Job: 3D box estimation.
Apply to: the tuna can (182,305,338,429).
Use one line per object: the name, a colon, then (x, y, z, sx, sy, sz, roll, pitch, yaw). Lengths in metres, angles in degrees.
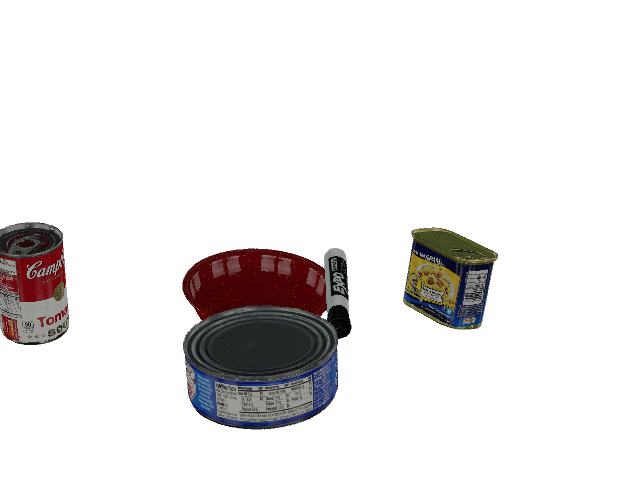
tuna can: (-0.032, 0.069, 0.594, 0.086, 0.034, 0.086, -2, 22, 0)

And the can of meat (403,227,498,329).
can of meat: (0.140, 0.042, 1.172, 0.057, 0.084, 0.102, -6, 22, -36)

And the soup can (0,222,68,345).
soup can: (-0.283, 0.043, 1.044, 0.068, 0.102, 0.068, 2, 28, -1)

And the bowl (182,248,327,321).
bowl: (-0.065, 0.069, 1.129, 0.162, 0.055, 0.162, 3, 28, -2)

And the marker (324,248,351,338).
marker: (0.013, 0.041, 0.851, 0.020, 0.020, 0.121, 0, 27, -1)
